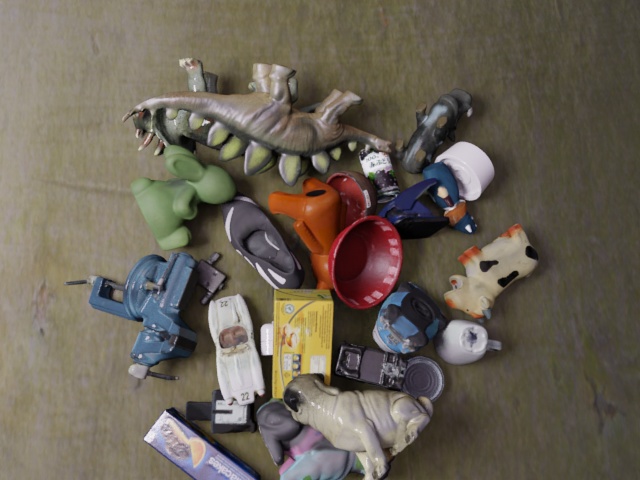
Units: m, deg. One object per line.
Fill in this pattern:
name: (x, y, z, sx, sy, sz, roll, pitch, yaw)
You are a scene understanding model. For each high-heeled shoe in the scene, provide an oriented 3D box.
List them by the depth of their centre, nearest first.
high-heeled shoe: (-0.112, -0.010, 0.954, 0.086, 0.145, 0.249, -36, 82, -11)

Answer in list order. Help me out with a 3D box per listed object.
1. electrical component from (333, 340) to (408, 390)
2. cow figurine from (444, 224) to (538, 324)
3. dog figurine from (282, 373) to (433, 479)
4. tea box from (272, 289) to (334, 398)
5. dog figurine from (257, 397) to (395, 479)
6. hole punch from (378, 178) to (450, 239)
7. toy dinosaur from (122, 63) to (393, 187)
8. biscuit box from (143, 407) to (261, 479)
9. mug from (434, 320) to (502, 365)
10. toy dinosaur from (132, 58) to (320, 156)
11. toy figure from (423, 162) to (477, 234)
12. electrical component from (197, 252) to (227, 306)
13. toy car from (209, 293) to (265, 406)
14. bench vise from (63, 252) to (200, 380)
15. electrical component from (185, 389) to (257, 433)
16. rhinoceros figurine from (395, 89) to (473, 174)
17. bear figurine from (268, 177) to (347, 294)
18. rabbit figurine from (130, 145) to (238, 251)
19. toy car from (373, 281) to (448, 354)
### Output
electrical component: (0.082, 0.214, 0.911, 0.115, 0.134, 0.058, 16, 75, 3)
cow figurine: (0.314, 0.068, 0.989, 0.195, 0.085, 0.127, -28, 73, -10)
dog figurine: (0.058, 0.250, 0.825, 0.172, 0.121, 0.191, -31, 66, -36)
tea box: (-0.030, 0.169, 0.884, 0.098, 0.068, 0.169, 3, 100, -6)
dog figurine: (0.022, 0.326, 0.900, 0.219, 0.108, 0.191, -21, 75, -12)
hole punch: (0.160, -0.054, 0.988, 0.116, 0.142, 0.092, -5, 78, -18)
toy dinosaur: (-0.089, -0.206, 0.943, 0.471, 0.105, 0.198, 13, 99, -17)
biscuit box: (-0.194, 0.365, 0.900, 0.203, 0.059, 0.063, 35, 77, 6)
mug: (0.265, 0.181, 0.943, 0.110, 0.107, 0.081, 14, 77, 3)
toy dinosaur: (-0.160, -0.225, 1.026, 0.405, 0.131, 0.192, 7, 93, -9)
toy figure: (0.248, -0.074, 1.022, 0.064, 0.058, 0.154, -39, 106, -33)
electrical component: (-0.205, 0.070, 0.993, 0.063, 0.021, 0.094, 33, 76, 5)
toy car: (-0.145, 0.186, 0.927, 0.073, 0.056, 0.202, -14, 55, -7)
bench vise: (-0.315, 0.118, 0.933, 0.241, 0.128, 0.223, 12, 85, 21)
electrical component: (-0.168, 0.295, 0.925, 0.119, 0.047, 0.075, -2, 75, -3)
rhinoceros figurine: (0.226, -0.211, 1.041, 0.073, 0.112, 0.190, 35, 89, 34)
bear figurine: (0.000, -0.002, 0.979, 0.120, 0.132, 0.195, -29, 121, -30)
rabbit figurine: (-0.239, -0.090, 0.962, 0.170, 0.121, 0.158, -25, 120, -11)
toy car: (0.146, 0.152, 0.943, 0.109, 0.103, 0.161, 43, 33, 8)
